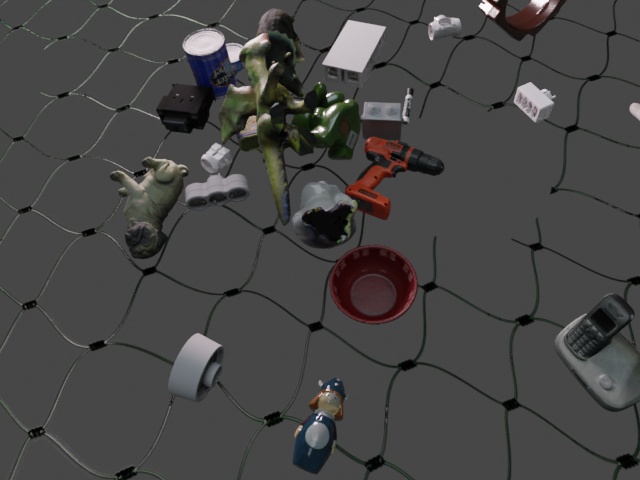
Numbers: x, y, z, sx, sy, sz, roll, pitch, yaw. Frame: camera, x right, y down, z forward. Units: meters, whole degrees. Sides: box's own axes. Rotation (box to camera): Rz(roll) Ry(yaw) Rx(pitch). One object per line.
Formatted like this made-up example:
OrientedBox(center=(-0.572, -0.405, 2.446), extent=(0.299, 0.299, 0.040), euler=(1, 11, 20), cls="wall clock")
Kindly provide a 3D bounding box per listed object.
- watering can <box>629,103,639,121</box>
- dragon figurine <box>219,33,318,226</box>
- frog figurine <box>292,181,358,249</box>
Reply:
OrientedBox(center=(0.780, -0.174, 1.050), extent=(0.224, 0.356, 0.101), euler=(3, -40, 7), cls="watering can")
OrientedBox(center=(-0.133, -0.248, 1.117), extent=(0.243, 0.409, 0.122), euler=(10, 4, 44), cls="dragon figurine")
OrientedBox(center=(0.003, -0.053, 1.057), extent=(0.138, 0.121, 0.161), euler=(-32, 24, -6), cls="frog figurine")
